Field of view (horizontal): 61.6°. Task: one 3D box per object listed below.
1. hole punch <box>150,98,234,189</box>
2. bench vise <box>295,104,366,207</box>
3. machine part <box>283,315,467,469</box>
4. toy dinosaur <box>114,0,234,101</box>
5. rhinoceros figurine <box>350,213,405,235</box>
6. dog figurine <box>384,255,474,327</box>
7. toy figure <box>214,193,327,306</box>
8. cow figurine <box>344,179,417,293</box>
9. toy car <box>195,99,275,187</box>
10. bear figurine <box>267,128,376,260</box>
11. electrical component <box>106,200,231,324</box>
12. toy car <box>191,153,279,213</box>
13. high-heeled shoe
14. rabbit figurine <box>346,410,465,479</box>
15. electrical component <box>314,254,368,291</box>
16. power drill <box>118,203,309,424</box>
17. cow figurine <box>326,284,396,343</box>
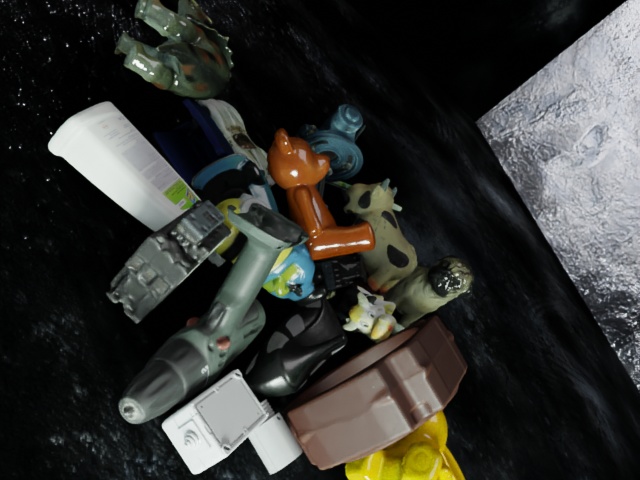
[{"bbox_3d":[-0.178,-0.147,0.831,0.142,0.092,0.116,53,24,11],"label":"hole punch"},{"bbox_3d":[-0.009,-0.118,0.942,0.128,0.224,0.241,29,51,-32],"label":"bench vise"},{"bbox_3d":[0.071,0.186,0.666,0.087,0.201,0.201,58,26,8],"label":"machine part"},{"bbox_3d":[-0.201,-0.278,0.831,0.192,0.131,0.405,19,23,-32],"label":"toy dinosaur"},{"bbox_3d":[0.112,-0.013,1.072,0.190,0.112,0.073,19,43,-57],"label":"rhinoceros figurine"},{"bbox_3d":[0.189,0.069,1.001,0.121,0.190,0.172,26,34,-39],"label":"dog figurine"},{"bbox_3d":[-0.069,0.019,0.697,0.180,0.089,0.082,50,-15,-26],"label":"toy figure"},{"bbox_3d":[0.101,-0.019,0.930,0.195,0.127,0.085,61,13,25],"label":"cow figurine"},{"bbox_3d":[-0.147,-0.170,0.934,0.202,0.056,0.073,56,28,8],"label":"toy car"},{"bbox_3d":[-0.006,-0.068,0.797,0.120,0.132,0.195,148,-68,-79],"label":"bear figurine"},{"bbox_3d":[-0.162,0.015,0.602,0.058,0.134,0.115,44,27,-8],"label":"electrical component"},{"bbox_3d":[-0.108,-0.042,0.793,0.161,0.109,0.103,61,10,2],"label":"toy car"},{"bbox_3d":[-0.040,0.141,0.738,0.086,0.145,0.249,63,-3,-6],"label":"high-heeled shoe"},{"bbox_3d":[0.135,0.286,0.713,0.162,0.122,0.173,54,35,-20],"label":"rabbit figurine"},{"bbox_3d":[0.006,0.053,0.837,0.119,0.075,0.047,-11,91,-29],"label":"electrical component"},{"bbox_3d":[-0.098,0.068,0.563,0.086,0.207,0.232,26,14,12],"label":"power drill"},{"bbox_3d":[0.061,0.107,0.837,0.098,0.068,0.167,29,-1,-7],"label":"cow figurine"}]
